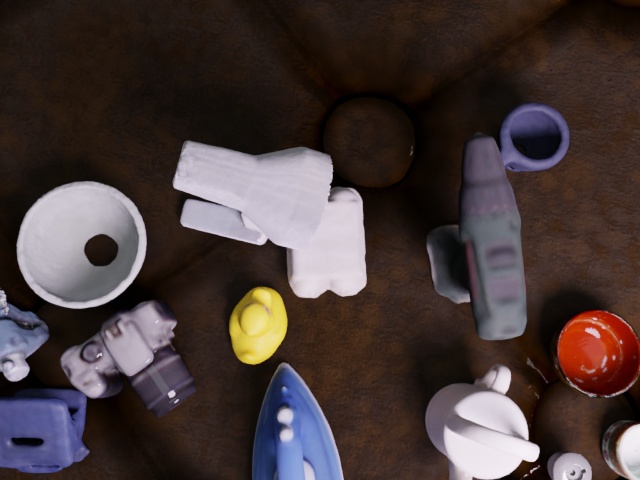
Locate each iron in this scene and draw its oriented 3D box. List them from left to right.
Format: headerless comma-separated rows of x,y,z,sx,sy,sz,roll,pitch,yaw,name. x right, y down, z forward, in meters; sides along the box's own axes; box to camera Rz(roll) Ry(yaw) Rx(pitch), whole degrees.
-0.033,0.281,0.691,0.118,0.141,0.258,-9,81,-2,iron

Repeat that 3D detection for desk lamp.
-0.088,-0.055,0.710,0.203,0.213,0.118,12,81,2,desk lamp

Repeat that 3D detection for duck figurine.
-0.084,0.110,0.747,0.077,0.086,0.104,13,81,2,duck figurine

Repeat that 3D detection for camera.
-0.234,0.164,0.729,0.143,0.101,0.137,-35,83,-6,camera

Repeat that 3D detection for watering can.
0.191,0.235,0.675,0.101,0.194,0.173,0,80,0,watering can

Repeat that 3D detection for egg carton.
0.007,0.003,0.774,0.107,0.069,0.150,-3,81,-1,egg carton

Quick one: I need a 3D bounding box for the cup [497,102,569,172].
0.269,-0.122,0.785,0.118,0.095,0.091,-37,83,-6,cup

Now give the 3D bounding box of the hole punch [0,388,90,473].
-0.356,0.241,0.720,0.108,0.091,0.101,0,80,0,hole punch

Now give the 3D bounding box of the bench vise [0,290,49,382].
-0.426,0.073,0.682,0.207,0.220,0.121,29,82,4,bench vise

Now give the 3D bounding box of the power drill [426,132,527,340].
0.190,0.007,0.705,0.075,0.208,0.230,-9,81,-2,power drill

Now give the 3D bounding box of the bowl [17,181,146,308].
-0.306,0.010,0.767,0.167,0.075,0.167,0,81,-1,bowl
